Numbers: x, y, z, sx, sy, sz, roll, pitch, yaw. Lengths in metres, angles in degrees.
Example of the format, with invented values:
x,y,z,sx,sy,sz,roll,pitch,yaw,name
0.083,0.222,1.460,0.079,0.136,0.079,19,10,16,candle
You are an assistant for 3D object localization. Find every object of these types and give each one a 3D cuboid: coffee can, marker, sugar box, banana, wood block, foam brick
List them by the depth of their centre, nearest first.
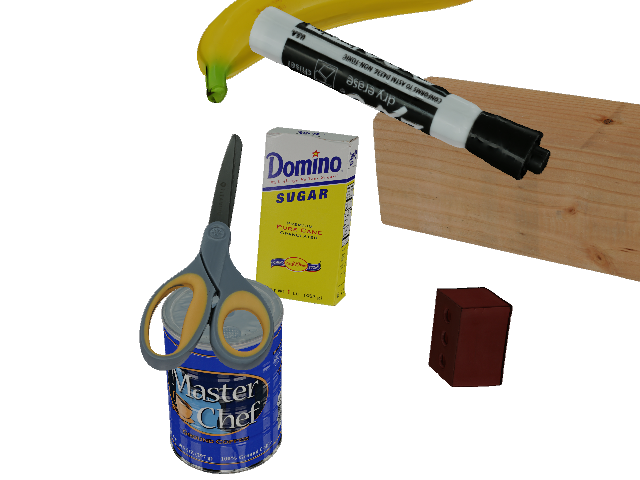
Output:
x,y,z,sx,sy,sz,roll,pitch,yaw,name
0.028,-0.054,0.394,0.121,0.020,0.020,28,8,16,marker
0.002,-0.131,0.621,0.197,0.070,0.037,-28,-28,-24,banana
0.150,-0.049,0.755,0.206,0.090,0.090,14,35,32,wood block
-0.084,0.117,0.932,0.103,0.140,0.103,1,31,-1,coffee can
0.133,0.086,0.957,0.051,0.078,0.053,-2,18,-20,foam brick
-0.015,-0.026,1.119,0.093,0.176,0.048,7,16,14,sugar box

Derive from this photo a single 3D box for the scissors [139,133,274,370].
x,y,z,sx,sy,sz,roll,pitch,yaw,name
-0.056,0.010,0.736,0.096,0.201,0.016,20,-35,8,scissors
